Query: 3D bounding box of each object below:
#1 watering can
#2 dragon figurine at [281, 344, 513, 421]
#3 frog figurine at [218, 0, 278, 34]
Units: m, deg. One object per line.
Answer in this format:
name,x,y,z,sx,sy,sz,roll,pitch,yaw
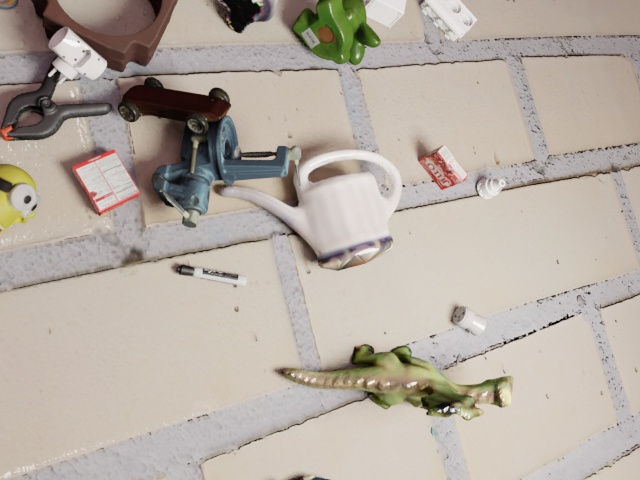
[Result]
watering can,0.003,-0.049,0.969,0.349,0.103,0.225,-15,84,-13
dragon figurine,0.161,0.256,0.893,0.410,0.241,0.123,5,83,-25
frog figurine,-0.136,-0.505,0.998,0.135,0.122,0.162,38,52,-49
